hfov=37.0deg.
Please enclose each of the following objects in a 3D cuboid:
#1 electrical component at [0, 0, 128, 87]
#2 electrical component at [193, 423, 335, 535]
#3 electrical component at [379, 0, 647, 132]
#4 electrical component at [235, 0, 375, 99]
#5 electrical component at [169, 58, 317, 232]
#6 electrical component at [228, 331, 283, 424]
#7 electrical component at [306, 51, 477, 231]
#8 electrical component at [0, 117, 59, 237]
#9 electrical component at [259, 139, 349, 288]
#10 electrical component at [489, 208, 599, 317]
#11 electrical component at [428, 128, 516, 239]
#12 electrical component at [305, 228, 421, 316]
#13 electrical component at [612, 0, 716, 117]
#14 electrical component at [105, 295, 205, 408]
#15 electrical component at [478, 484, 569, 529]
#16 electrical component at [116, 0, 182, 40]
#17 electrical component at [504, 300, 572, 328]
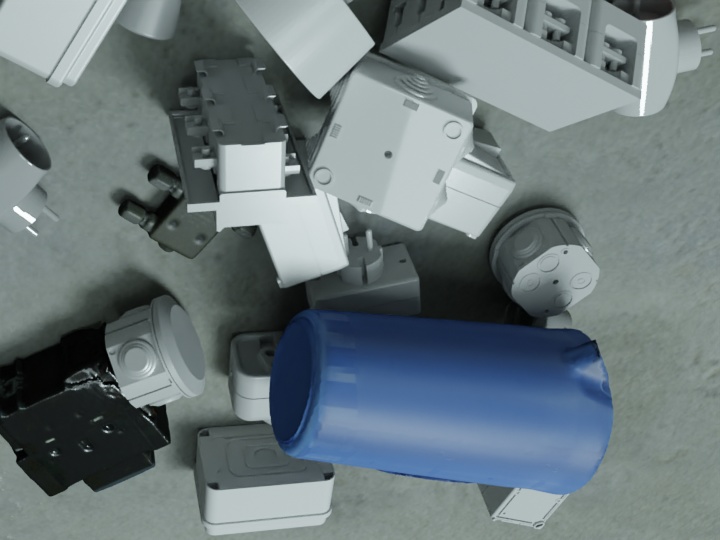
[{"bbox_3d":[-0.161,-0.176,0.599,0.056,0.108,0.108,26,117,-29],"label":"electrical component"},{"bbox_3d":[-0.084,0.179,0.931,0.113,0.078,0.057,-2,126,-15],"label":"electrical component"},{"bbox_3d":[0.102,-0.155,0.704,0.150,0.061,0.089,19,163,-29],"label":"electrical component"},{"bbox_3d":[-0.035,-0.164,0.649,0.060,0.108,0.108,-38,129,7],"label":"electrical component"},{"bbox_3d":[-0.078,-0.085,0.688,0.079,0.121,0.063,-5,126,-13],"label":"electrical component"},{"bbox_3d":[-0.058,0.088,0.880,0.095,0.053,0.059,-3,129,-15],"label":"electrical component"},{"bbox_3d":[0.019,-0.083,0.701,0.100,0.048,0.099,22,116,-6],"label":"electrical component"},{"bbox_3d":[-0.237,-0.051,0.720,0.077,0.043,0.079,-34,130,12],"label":"electrical component"},{"bbox_3d":[-0.043,-0.037,0.777,0.061,0.061,0.096,-19,131,-1],"label":"electrical component"},{"bbox_3d":[0.149,-0.006,0.867,0.080,0.051,0.080,-8,130,-10],"label":"electrical component"},{"bbox_3d":[0.056,-0.075,0.775,0.096,0.061,0.061,19,121,-29],"label":"electrical component"},{"bbox_3d":[0.000,0.000,0.829,0.083,0.047,0.075,-12,130,-7],"label":"electrical component"},{"bbox_3d":[0.216,-0.157,0.768,0.079,0.044,0.077,-13,130,-6],"label":"electrical component"},{"bbox_3d":[-0.153,0.063,0.815,0.051,0.080,0.080,-20,131,7],"label":"electrical component"},{"bbox_3d":[0.164,0.190,1.023,0.062,0.061,0.096,16,122,-28],"label":"electrical component"},{"bbox_3d":[-0.124,-0.175,0.652,0.045,0.045,0.055,14,122,-26],"label":"electrical component"},{"bbox_3d":[0.153,0.043,0.916,0.046,0.040,0.040,18,121,-35],"label":"electrical component"}]
